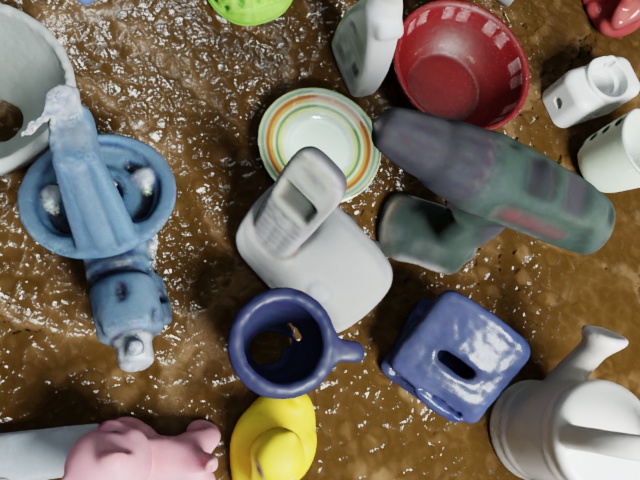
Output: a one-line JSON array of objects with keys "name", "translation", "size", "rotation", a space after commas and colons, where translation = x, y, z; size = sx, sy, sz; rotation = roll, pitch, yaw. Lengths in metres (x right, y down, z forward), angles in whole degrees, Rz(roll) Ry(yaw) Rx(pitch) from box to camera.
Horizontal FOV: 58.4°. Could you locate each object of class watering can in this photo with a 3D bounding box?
[{"name": "watering can", "translation": [0.239, 0.166, 0.505], "size": [0.101, 0.194, 0.173], "rotation": [-11, 79, -15]}]

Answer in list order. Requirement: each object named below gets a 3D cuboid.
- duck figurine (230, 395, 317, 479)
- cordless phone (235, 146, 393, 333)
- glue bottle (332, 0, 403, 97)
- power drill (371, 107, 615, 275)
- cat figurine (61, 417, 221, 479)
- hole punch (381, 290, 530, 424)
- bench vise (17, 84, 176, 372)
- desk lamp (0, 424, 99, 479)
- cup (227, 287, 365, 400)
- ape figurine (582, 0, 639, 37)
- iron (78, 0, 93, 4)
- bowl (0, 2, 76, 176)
[{"name": "duck figurine", "translation": [-0.036, 0.179, 0.495], "size": [0.077, 0.086, 0.105], "rotation": [25, 72, -6]}, {"name": "cordless phone", "translation": [0.005, 0.002, 0.497], "size": [0.147, 0.185, 0.094], "rotation": [42, 71, 0]}, {"name": "glue bottle", "translation": [0.056, -0.215, 0.569], "size": [0.037, 0.173, 0.078], "rotation": [-17, 80, -16]}, {"name": "power drill", "translation": [0.128, -0.032, 0.521], "size": [0.230, 0.208, 0.076], "rotation": [15, 73, -9]}, {"name": "cat figurine", "translation": [-0.142, 0.178, 0.454], "size": [0.128, 0.117, 0.067], "rotation": [4, 75, -12]}, {"name": "hole punch", "translation": [0.128, 0.115, 0.547], "size": [0.109, 0.091, 0.101], "rotation": [35, 71, -2]}, {"name": "bench vise", "translation": [-0.155, -0.012, 0.445], "size": [0.122, 0.219, 0.207], "rotation": [-32, 85, -18]}, {"name": "desk lamp", "translation": [-0.262, 0.183, 0.375], "size": [0.203, 0.213, 0.118], "rotation": [-4, 77, -14]}, {"name": "cup", "translation": [-0.026, 0.096, 0.514], "size": [0.118, 0.095, 0.092], "rotation": [8, 74, -11]}, {"name": "ape figurine", "translation": [0.381, -0.298, 0.708], "size": [0.076, 0.092, 0.078], "rotation": [28, 72, -5]}, {"name": "iron", "translation": [-0.244, -0.373, 0.556], "size": [0.119, 0.141, 0.258], "rotation": [-25, 83, -17]}, {"name": "bowl", "translation": [-0.304, -0.124, 0.515], "size": [0.167, 0.074, 0.167], "rotation": [3, 76, -12]}]
